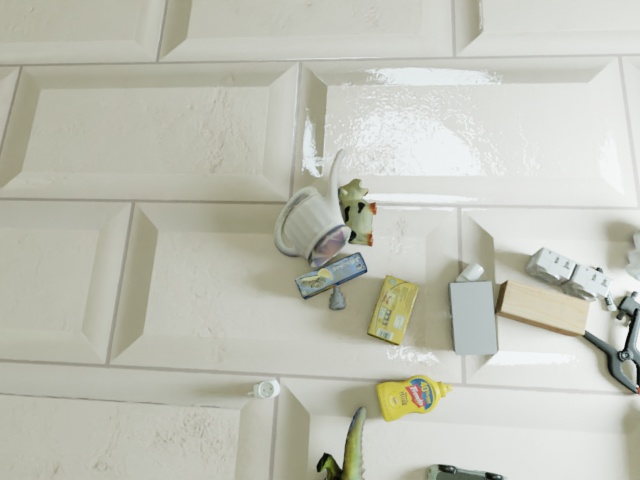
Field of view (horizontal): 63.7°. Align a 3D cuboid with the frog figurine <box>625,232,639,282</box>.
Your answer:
[{"bbox_3d":[0.877,0.029,1.362,0.159,0.120,0.140,-25,40,8],"label":"frog figurine"}]

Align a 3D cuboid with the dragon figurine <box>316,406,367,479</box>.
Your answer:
[{"bbox_3d":[0.092,0.654,1.278,0.242,0.121,0.413,33,82,-3],"label":"dragon figurine"}]

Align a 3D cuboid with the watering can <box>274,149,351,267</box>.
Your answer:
[{"bbox_3d":[0.004,-0.073,1.450,0.344,0.103,0.228,-49,61,17],"label":"watering can"}]
